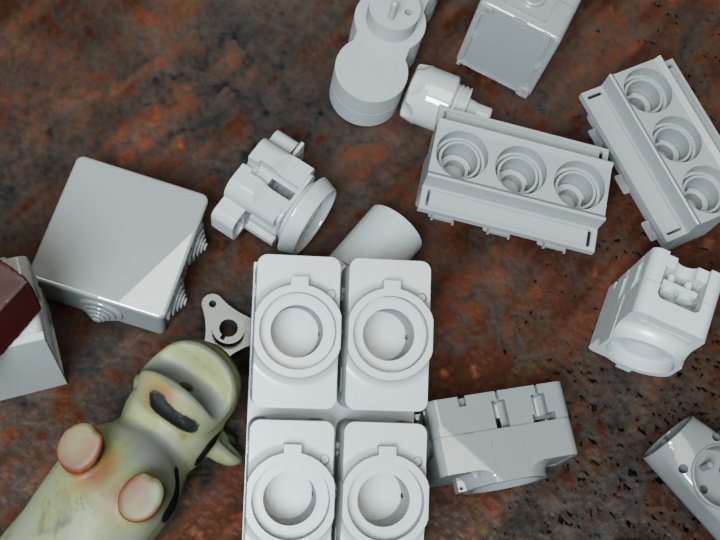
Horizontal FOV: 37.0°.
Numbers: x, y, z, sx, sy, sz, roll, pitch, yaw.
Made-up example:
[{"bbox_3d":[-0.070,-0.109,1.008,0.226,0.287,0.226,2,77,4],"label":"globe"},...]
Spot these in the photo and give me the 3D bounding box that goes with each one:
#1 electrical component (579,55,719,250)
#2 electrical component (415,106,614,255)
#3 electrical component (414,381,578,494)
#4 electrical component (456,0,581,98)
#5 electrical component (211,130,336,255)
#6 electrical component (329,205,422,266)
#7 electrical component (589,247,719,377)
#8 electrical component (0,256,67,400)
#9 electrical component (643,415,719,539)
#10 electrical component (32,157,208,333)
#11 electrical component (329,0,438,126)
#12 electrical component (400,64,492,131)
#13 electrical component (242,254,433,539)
[{"bbox_3d":[0.214,-0.080,0.766,0.079,0.063,0.121,-22,75,-15],"label":"electrical component"},{"bbox_3d":[0.103,-0.057,0.741,0.121,0.063,0.078,14,69,-3],"label":"electrical component"},{"bbox_3d":[0.086,0.109,0.686,0.089,0.050,0.055,-7,72,-11],"label":"electrical component"},{"bbox_3d":[0.117,-0.181,0.770,0.062,0.096,0.061,27,69,2],"label":"electrical component"},{"bbox_3d":[-0.053,-0.047,0.719,0.057,0.058,0.078,33,69,7],"label":"electrical component"},{"bbox_3d":[0.000,0.000,0.716,0.043,0.043,0.081,38,69,6],"label":"electrical component"},{"bbox_3d":[0.192,0.033,0.707,0.050,0.089,0.055,24,69,1],"label":"electrical component"},{"bbox_3d":[-0.277,0.049,0.625,0.186,0.105,0.060,-14,73,-13],"label":"electrical component"},{"bbox_3d":[0.240,0.127,0.705,0.079,0.044,0.077,-38,79,-18],"label":"electrical component"},{"bbox_3d":[-0.154,-0.014,0.696,0.100,0.048,0.099,18,69,-2],"label":"electrical component"},{"bbox_3d":[0.022,-0.177,0.767,0.052,0.073,0.138,21,69,-1],"label":"electrical component"},{"bbox_3d":[0.063,-0.118,0.768,0.062,0.043,0.043,21,69,-1],"label":"electrical component"},{"bbox_3d":[-0.014,0.087,0.650,0.105,0.060,0.186,3,84,-7],"label":"electrical component"}]
